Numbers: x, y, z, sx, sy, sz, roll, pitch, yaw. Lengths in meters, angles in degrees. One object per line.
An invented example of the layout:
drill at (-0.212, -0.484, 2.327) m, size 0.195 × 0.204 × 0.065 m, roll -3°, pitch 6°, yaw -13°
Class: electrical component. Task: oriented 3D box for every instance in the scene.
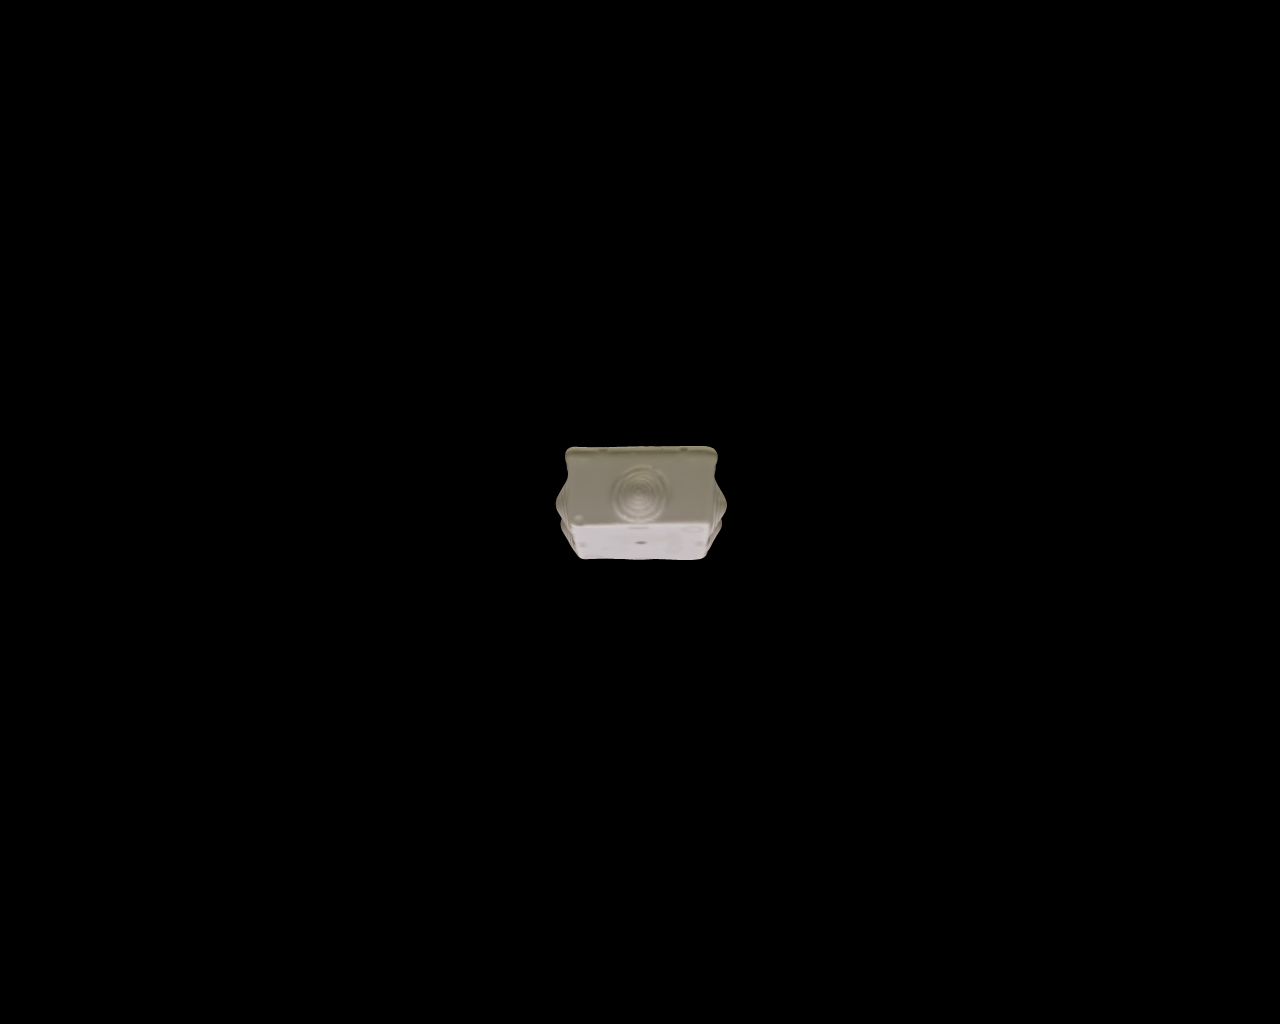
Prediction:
electrical component at (0.001, -0.003, 0.650) m, size 0.100 × 0.048 × 0.099 m, roll 0°, pitch -17°, yaw 0°
